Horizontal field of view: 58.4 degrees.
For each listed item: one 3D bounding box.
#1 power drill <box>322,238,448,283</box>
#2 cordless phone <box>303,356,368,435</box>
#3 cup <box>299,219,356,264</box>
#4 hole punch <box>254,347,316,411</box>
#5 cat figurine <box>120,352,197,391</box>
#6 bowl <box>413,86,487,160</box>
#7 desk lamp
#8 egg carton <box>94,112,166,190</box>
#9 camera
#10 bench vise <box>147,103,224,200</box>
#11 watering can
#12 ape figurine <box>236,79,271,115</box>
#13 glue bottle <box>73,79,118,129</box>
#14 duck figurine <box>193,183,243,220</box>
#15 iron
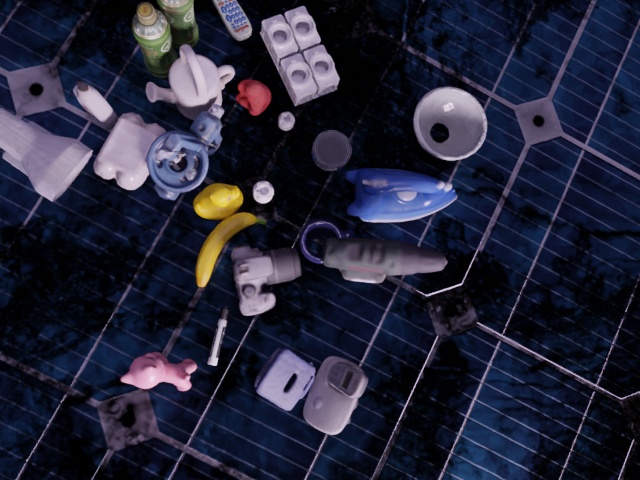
[{"bbox_3d":[0.113,0.040,1.141,0.230,0.208,0.076,5,81,-7],"label":"power drill"},{"bbox_3d":[0.036,0.304,1.104,0.094,0.185,0.148,22,80,-4],"label":"cordless phone"},{"bbox_3d":[0.011,0.004,1.189,0.118,0.095,0.092,-15,84,-10],"label":"cup"},{"bbox_3d":[-0.066,0.275,1.141,0.101,0.091,0.109,33,79,-2],"label":"hole punch"},{"bbox_3d":[-0.307,0.254,1.096,0.128,0.117,0.067,11,80,-6],"label":"cat figurine"},{"bbox_3d":[0.279,-0.250,1.274,0.167,0.074,0.167,1,82,-8],"label":"bowl"},{"bbox_3d":[-0.524,-0.158,1.075,0.203,0.213,0.118,34,79,-2],"label":"desk lamp"},{"bbox_3d":[-0.385,-0.181,1.172,0.107,0.069,0.150,25,79,-4],"label":"egg carton"},{"bbox_3d":[-0.105,0.072,1.160,0.137,0.100,0.143,-11,84,-9],"label":"camera"},{"bbox_3d":[-0.268,-0.191,1.113,0.121,0.219,0.207,16,80,-5],"label":"bench vise"},{"bbox_3d":[-0.256,-0.315,1.146,0.101,0.194,0.173,45,79,0],"label":"watering can"},{"bbox_3d":[-0.139,-0.309,1.214,0.076,0.092,0.078,-8,83,-9],"label":"ape figurine"},{"bbox_3d":[-0.449,-0.276,1.123,0.078,0.173,0.037,38,79,-1],"label":"glue bottle"},{"bbox_3d":[-0.209,-0.085,1.175,0.104,0.086,0.077,-18,85,-10],"label":"duck figurine"},{"bbox_3d":[0.188,-0.107,1.206,0.258,0.141,0.119,-2,82,-8],"label":"iron"}]
